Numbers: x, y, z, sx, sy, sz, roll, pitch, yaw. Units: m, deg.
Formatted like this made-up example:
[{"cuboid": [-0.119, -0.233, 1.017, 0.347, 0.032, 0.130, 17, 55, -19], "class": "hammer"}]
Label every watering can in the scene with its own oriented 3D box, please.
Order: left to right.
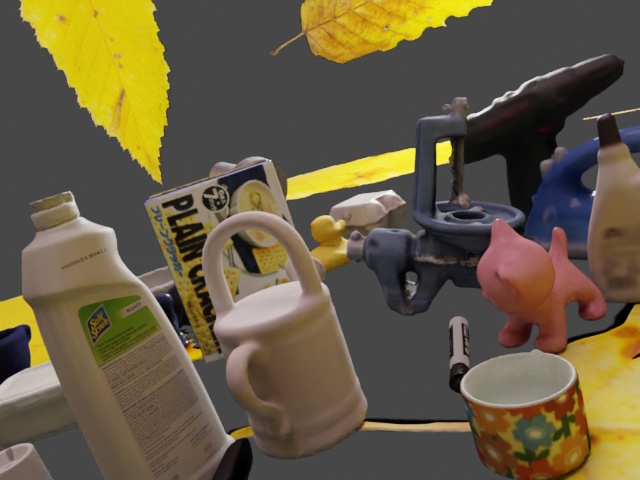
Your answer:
[{"cuboid": [-0.036, 0.068, 0.481, 0.101, 0.194, 0.173, -18, 12, 0], "class": "watering can"}]

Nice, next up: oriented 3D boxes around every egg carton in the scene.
[{"cuboid": [0.089, -0.048, 1.111, 0.107, 0.069, 0.149, -27, 15, -36], "class": "egg carton"}]

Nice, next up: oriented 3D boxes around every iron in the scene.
[{"cuboid": [0.331, -0.059, 0.640, 0.257, 0.141, 0.119, -4, 18, 47], "class": "iron"}]

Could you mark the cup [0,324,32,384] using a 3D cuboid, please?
[{"cuboid": [-0.439, 0.178, 0.808, 0.091, 0.095, 0.118, -15, 13, 14], "class": "cup"}]

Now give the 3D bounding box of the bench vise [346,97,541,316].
[{"cuboid": [0.123, -0.031, 0.629, 0.207, 0.220, 0.121, -18, 12, 1], "class": "bench vise"}]

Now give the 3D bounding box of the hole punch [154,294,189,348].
[{"cuboid": [-0.251, 0.123, 0.790, 0.109, 0.091, 0.100, -24, 13, -24], "class": "hole punch"}]

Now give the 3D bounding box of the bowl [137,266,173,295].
[{"cuboid": [-0.274, 0.101, 0.959, 0.167, 0.075, 0.167, -17, 12, 4], "class": "bowl"}]

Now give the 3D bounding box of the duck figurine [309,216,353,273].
[{"cuboid": [0.009, 0.003, 0.959, 0.105, 0.086, 0.077, -25, 14, -30], "class": "duck figurine"}]

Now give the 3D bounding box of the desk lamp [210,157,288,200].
[{"cuboid": [-0.144, -0.060, 1.155, 0.118, 0.214, 0.202, -26, 15, -32], "class": "desk lamp"}]

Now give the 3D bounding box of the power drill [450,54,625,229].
[{"cuboid": [0.301, -0.115, 0.772, 0.229, 0.208, 0.076, -14, 13, 19], "class": "power drill"}]

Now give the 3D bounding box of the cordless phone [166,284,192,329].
[{"cuboid": [-0.197, 0.033, 0.890, 0.093, 0.185, 0.148, -8, 16, 37], "class": "cordless phone"}]

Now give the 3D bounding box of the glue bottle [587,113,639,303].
[{"cuboid": [0.273, -0.028, 0.512, 0.077, 0.173, 0.037, -8, 16, 39], "class": "glue bottle"}]

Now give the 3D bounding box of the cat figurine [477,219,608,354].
[{"cuboid": [0.186, 0.032, 0.502, 0.128, 0.118, 0.067, -26, 15, -34], "class": "cat figurine"}]
